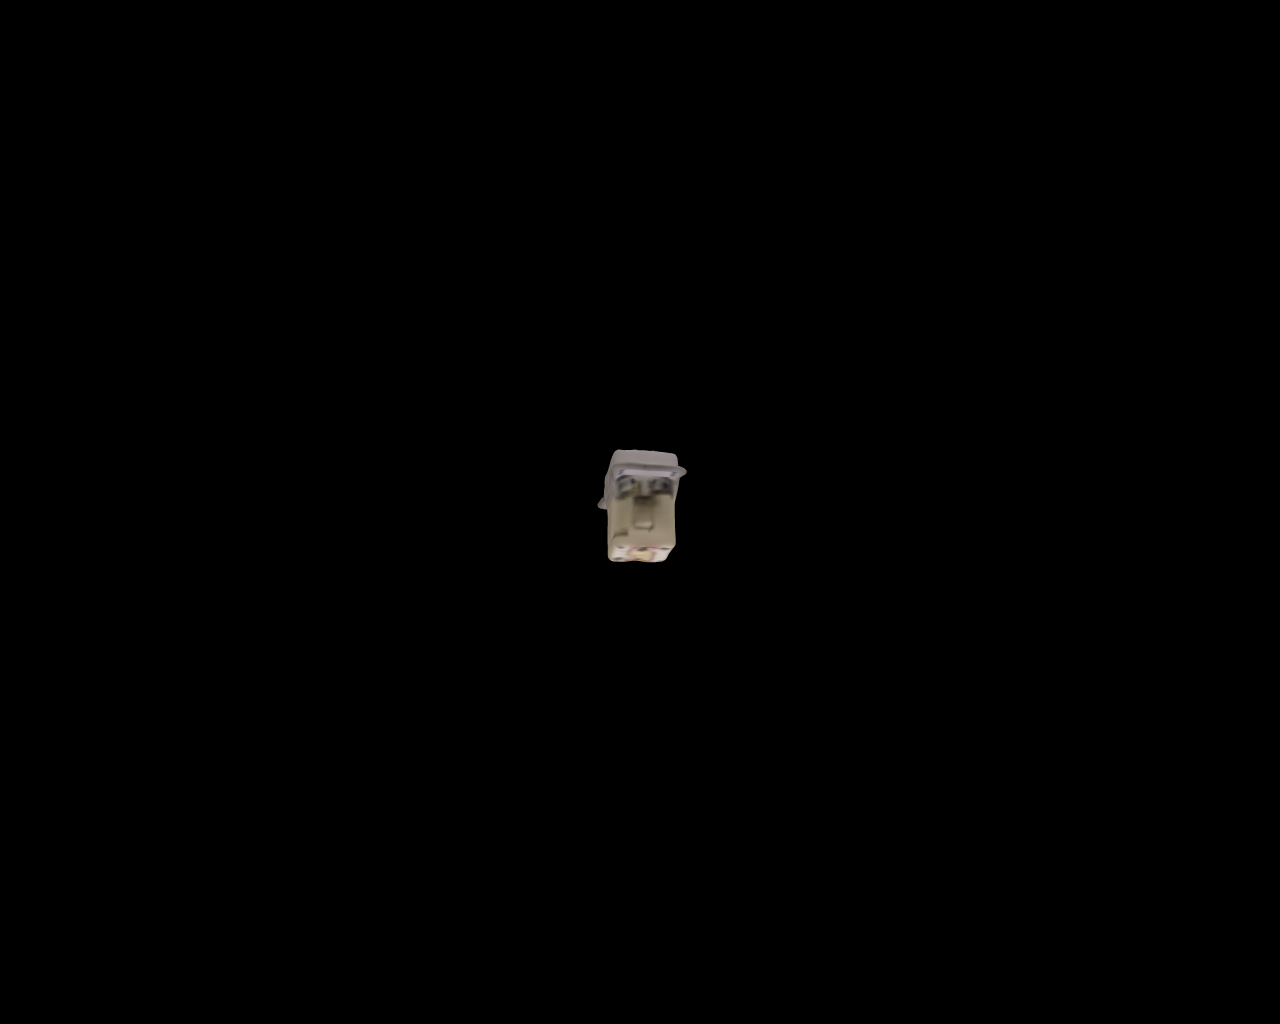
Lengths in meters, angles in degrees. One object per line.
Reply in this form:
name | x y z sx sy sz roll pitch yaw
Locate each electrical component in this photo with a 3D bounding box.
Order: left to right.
electrical component | 0.001 -0.003 0.650 0.042 0.064 0.081 2 -18 -7
